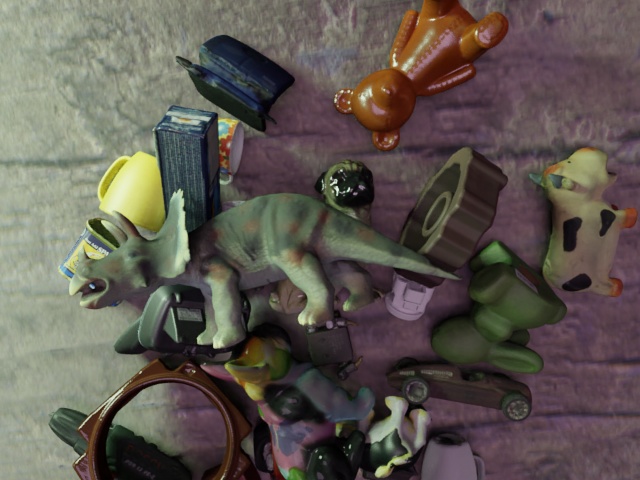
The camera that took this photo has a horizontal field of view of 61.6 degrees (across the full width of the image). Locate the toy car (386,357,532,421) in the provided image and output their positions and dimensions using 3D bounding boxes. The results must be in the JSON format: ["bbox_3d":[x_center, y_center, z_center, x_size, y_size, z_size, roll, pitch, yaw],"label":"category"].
[{"bbox_3d":[0.195,0.202,0.753,0.202,0.089,0.053,11,100,1],"label":"toy car"}]

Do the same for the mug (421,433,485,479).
[{"bbox_3d":[0.199,0.340,0.784,0.109,0.081,0.107,-3,93,-23],"label":"mug"}]

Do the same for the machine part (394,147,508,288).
[{"bbox_3d":[0.159,-0.025,0.675,0.056,0.179,0.179,29,99,-7],"label":"machine part"}]

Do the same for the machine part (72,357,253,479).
[{"bbox_3d":[-0.209,0.278,0.733,0.201,0.087,0.201,-42,88,-20],"label":"machine part"}]

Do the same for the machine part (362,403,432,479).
[{"bbox_3d":[0.116,0.305,0.798,0.084,0.039,0.138,21,101,3],"label":"machine part"}]

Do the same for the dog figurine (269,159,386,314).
[{"bbox_3d":[0.001,-0.002,0.731,0.172,0.121,0.190,-11,85,0],"label":"dog figurine"}]

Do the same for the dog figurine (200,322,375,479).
[{"bbox_3d":[-0.050,0.215,0.686,0.219,0.108,0.191,28,67,-26],"label":"dog figurine"}]

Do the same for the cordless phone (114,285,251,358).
[{"bbox_3d":[-0.196,0.133,0.756,0.184,0.146,0.089,-34,56,39],"label":"cordless phone"}]

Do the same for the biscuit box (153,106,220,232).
[{"bbox_3d":[-0.163,-0.066,0.685,0.063,0.059,0.202,10,133,1],"label":"biscuit box"}]

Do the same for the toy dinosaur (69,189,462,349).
[{"bbox_3d":[-0.060,0.011,0.619,0.405,0.131,0.192,-14,89,-3],"label":"toy dinosaur"}]

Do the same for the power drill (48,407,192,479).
[{"bbox_3d":[-0.316,0.371,0.762,0.232,0.207,0.086,24,143,-10],"label":"power drill"}]

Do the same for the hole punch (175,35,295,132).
[{"bbox_3d":[-0.097,-0.207,0.686,0.142,0.116,0.092,35,91,-5],"label":"hole punch"}]

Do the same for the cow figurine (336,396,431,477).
[{"bbox_3d":[0.070,0.282,0.734,0.068,0.098,0.167,37,133,-17],"label":"cow figurine"}]

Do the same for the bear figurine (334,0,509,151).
[{"bbox_3d":[0.114,-0.215,0.671,0.196,0.132,0.120,-42,88,2],"label":"bear figurine"}]

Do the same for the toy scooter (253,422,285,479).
[{"bbox_3d":[-0.025,0.343,0.789,0.135,0.075,0.183,-6,99,-3],"label":"toy scooter"}]

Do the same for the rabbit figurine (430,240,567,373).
[{"bbox_3d":[0.236,0.110,0.742,0.159,0.121,0.170,36,117,-11],"label":"rabbit figurine"}]

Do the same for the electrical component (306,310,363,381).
[{"bbox_3d":[0.020,0.148,0.771,0.078,0.045,0.102,-6,99,1],"label":"electrical component"}]

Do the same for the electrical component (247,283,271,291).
[{"bbox_3d":[-0.094,0.041,0.768,0.094,0.021,0.063,-16,99,3],"label":"electrical component"}]

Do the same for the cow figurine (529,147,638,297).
[{"bbox_3d":[0.344,-0.025,0.718,0.127,0.085,0.194,4,100,-6],"label":"cow figurine"}]
